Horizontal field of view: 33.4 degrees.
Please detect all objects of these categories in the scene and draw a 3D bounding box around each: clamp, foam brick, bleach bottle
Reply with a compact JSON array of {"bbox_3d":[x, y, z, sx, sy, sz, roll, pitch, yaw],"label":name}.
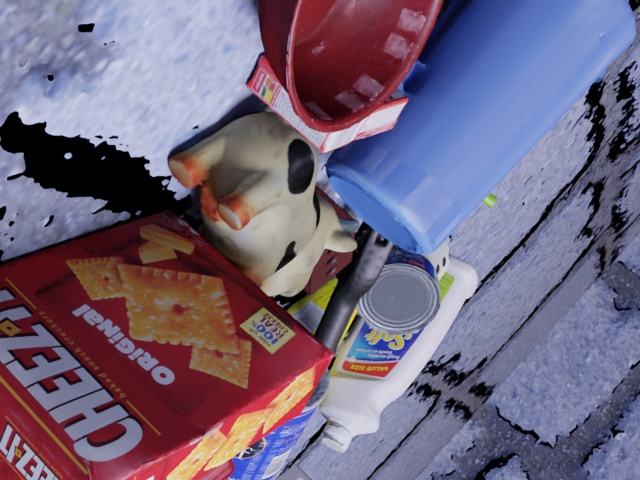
[{"bbox_3d":[0.030,0.039,1.001,0.172,0.039,0.120,119,-17,-57],"label":"clamp"},{"bbox_3d":[-0.006,0.001,0.925,0.053,0.051,0.078,-40,160,-19],"label":"foam brick"},{"bbox_3d":[0.078,0.123,1.173,0.250,0.103,0.068,-59,160,-26],"label":"bleach bottle"}]

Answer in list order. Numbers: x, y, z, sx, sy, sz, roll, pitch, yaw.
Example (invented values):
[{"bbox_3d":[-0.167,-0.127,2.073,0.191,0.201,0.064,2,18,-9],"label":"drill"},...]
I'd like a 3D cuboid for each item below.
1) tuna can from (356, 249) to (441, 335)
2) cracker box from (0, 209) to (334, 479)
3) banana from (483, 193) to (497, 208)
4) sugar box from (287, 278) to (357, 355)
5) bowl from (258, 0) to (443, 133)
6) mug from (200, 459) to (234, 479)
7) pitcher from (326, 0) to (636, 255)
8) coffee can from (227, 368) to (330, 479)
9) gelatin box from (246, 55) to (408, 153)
[{"bbox_3d":[0.078,0.052,1.076,0.086,0.086,0.033,-58,-167,28],"label":"tuna can"},{"bbox_3d":[-0.119,0.073,0.651,0.213,0.164,0.072,-23,147,-51],"label":"cracker box"},{"bbox_3d":[0.134,-0.130,0.922,0.069,0.037,0.198,7,99,-19],"label":"banana"},{"bbox_3d":[-0.019,0.122,1.146,0.093,0.048,0.176,-34,156,-39],"label":"sugar box"},{"bbox_3d":[0.013,-0.148,0.635,0.161,0.055,0.162,-42,149,-33],"label":"bowl"},{"bbox_3d":[-0.129,0.218,0.995,0.081,0.117,0.093,-37,-157,-21],"label":"mug"},{"bbox_3d":[0.112,-0.116,0.817,0.242,0.149,0.145,-49,172,-8],"label":"pitcher"},{"bbox_3d":[-0.062,0.168,1.056,0.102,0.103,0.140,-28,153,-44],"label":"coffee can"},{"bbox_3d":[0.006,-0.099,0.720,0.089,0.073,0.030,-26,152,-49],"label":"gelatin box"}]
